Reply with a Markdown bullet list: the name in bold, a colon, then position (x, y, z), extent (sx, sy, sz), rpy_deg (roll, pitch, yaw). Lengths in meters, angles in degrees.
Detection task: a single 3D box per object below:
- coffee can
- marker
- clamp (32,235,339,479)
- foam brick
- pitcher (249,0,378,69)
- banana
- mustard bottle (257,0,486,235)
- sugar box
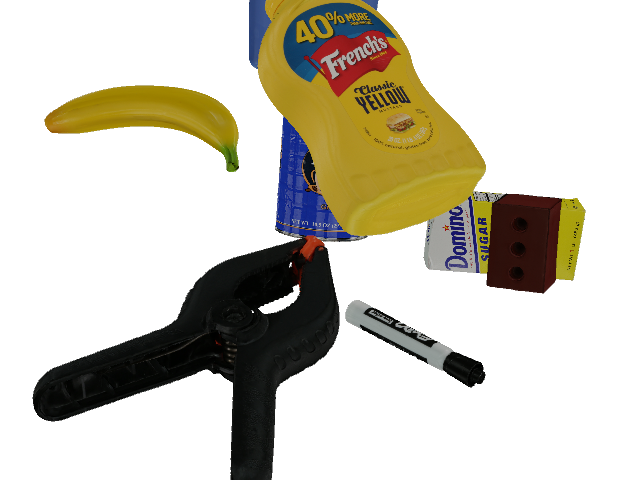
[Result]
- **coffee can**: position (0.006, -0.078, 1.147), extent (0.103, 0.140, 0.103), rpy_deg (4, 12, -1)
- **marker**: position (0.067, 0.074, 0.767), extent (0.121, 0.020, 0.020), rpy_deg (26, 17, 38)
- **clamp**: position (-0.036, 0.056, 0.510), extent (0.120, 0.039, 0.171), rpy_deg (31, 48, 25)
- **foam brick**: position (0.179, 0.002, 0.938), extent (0.053, 0.078, 0.051), rpy_deg (7, 16, 23)
- **pitcher**: position (0.004, -0.262, 0.912), extent (0.145, 0.243, 0.149), rpy_deg (6, 17, 7)
- **banana**: position (-0.151, -0.111, 0.956), extent (0.198, 0.037, 0.069), rpy_deg (12, 48, 20)
- **mustard bottle**: position (0.016, -0.097, 0.658), extent (0.096, 0.192, 0.058), rpy_deg (-18, -26, -25)
- **sugar box**: position (0.214, -0.007, 1.256), extent (0.176, 0.093, 0.048), rpy_deg (3, 22, -2)
